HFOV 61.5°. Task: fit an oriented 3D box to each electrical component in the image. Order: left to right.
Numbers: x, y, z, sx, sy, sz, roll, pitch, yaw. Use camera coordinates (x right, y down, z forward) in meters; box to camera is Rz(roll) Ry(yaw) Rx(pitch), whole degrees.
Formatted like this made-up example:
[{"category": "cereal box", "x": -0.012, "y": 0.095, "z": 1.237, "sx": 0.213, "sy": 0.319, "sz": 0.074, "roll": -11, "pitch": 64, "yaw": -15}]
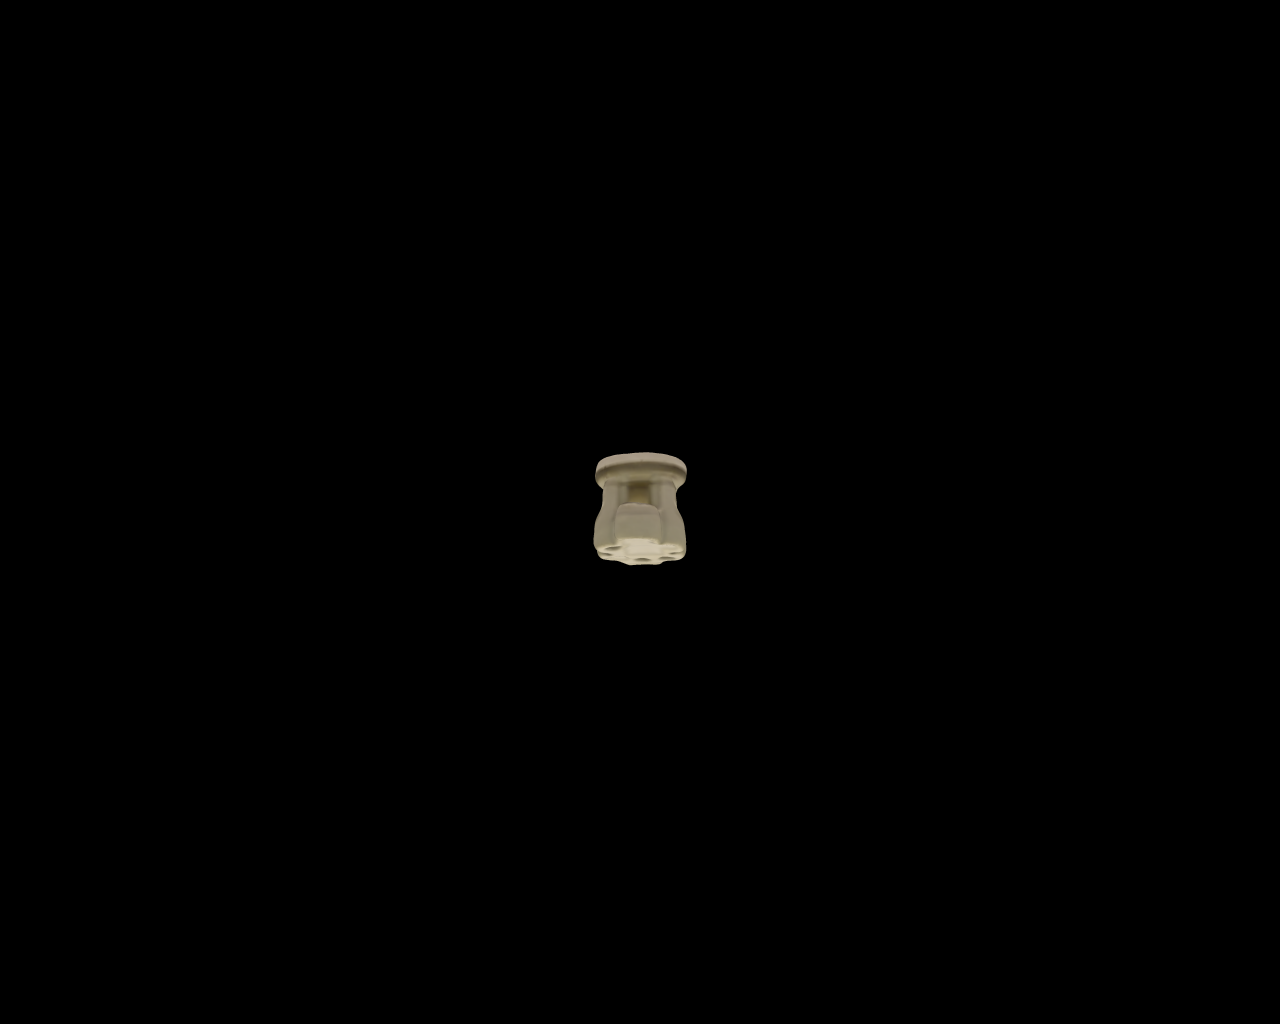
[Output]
[{"category": "electrical component", "x": 0.001, "y": -0.003, "z": 0.650, "sx": 0.058, "sy": 0.057, "sz": 0.078, "roll": -1, "pitch": -15, "yaw": 4}]
